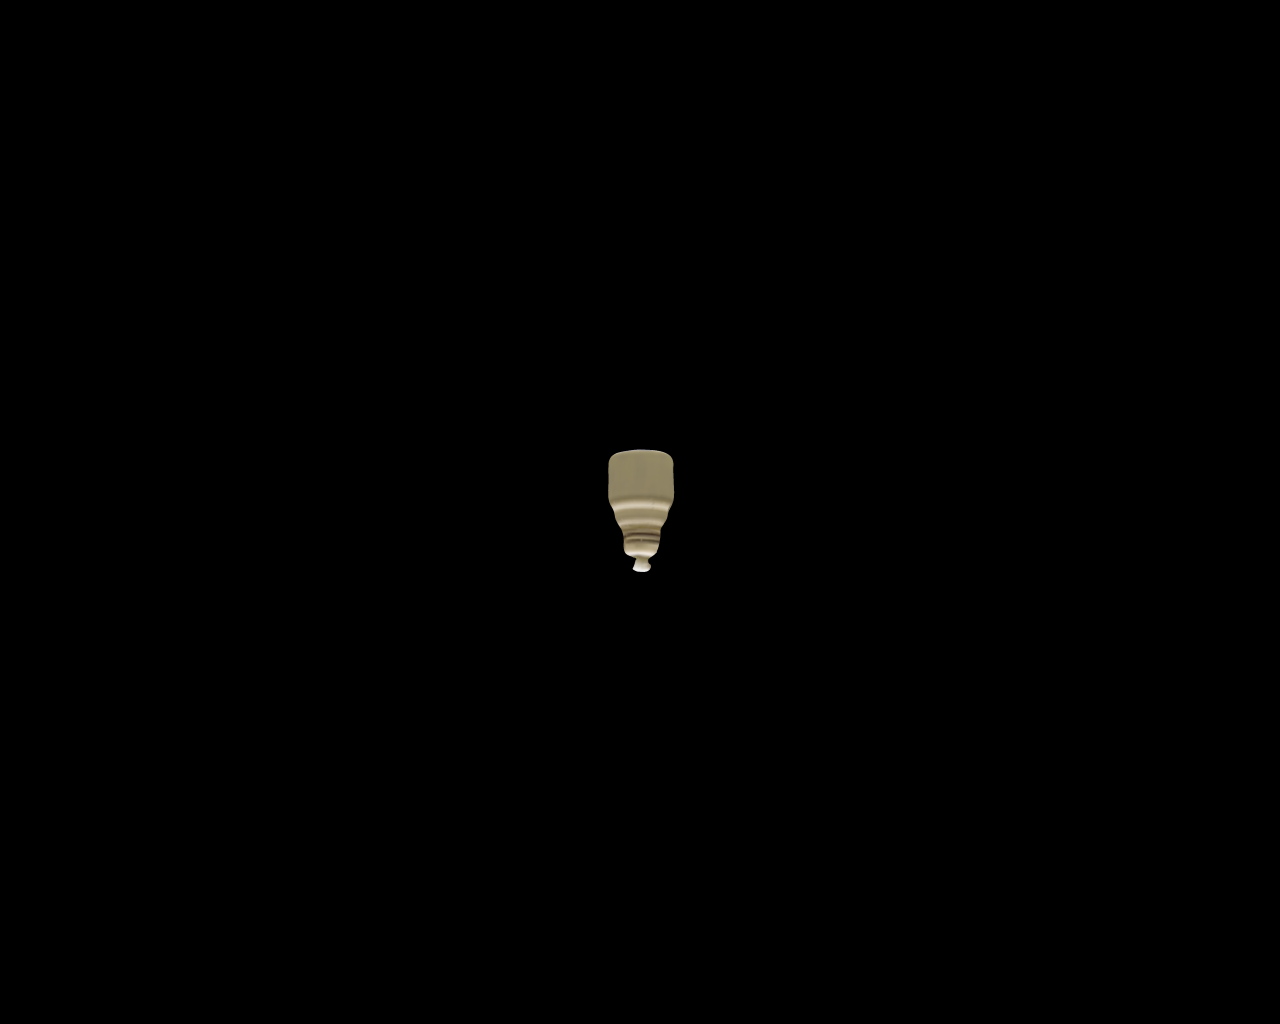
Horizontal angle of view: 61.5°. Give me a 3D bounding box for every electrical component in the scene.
[{"bbox_3d":[0.001,-0.003,0.650,0.040,0.078,0.040,0,-11,0],"label":"electrical component"}]
